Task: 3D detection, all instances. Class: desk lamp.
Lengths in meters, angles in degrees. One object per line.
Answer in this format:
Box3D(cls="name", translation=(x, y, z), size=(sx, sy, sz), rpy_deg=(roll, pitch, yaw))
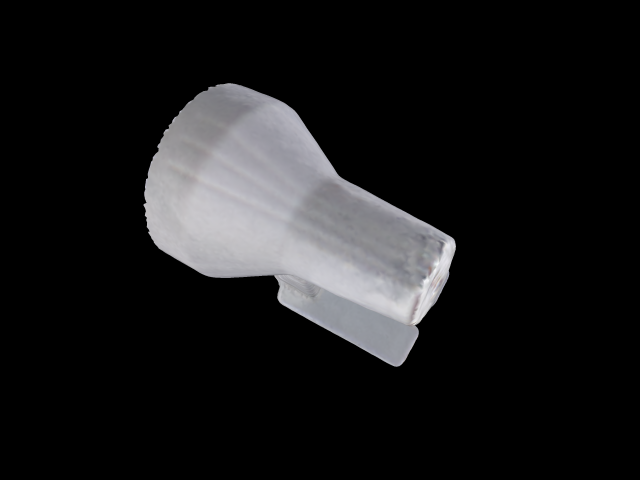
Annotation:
Box3D(cls="desk lamp", translation=(0.004, 0.001, 0.400), size=(0.203, 0.213, 0.118), rpy_deg=(28, 83, 4))
